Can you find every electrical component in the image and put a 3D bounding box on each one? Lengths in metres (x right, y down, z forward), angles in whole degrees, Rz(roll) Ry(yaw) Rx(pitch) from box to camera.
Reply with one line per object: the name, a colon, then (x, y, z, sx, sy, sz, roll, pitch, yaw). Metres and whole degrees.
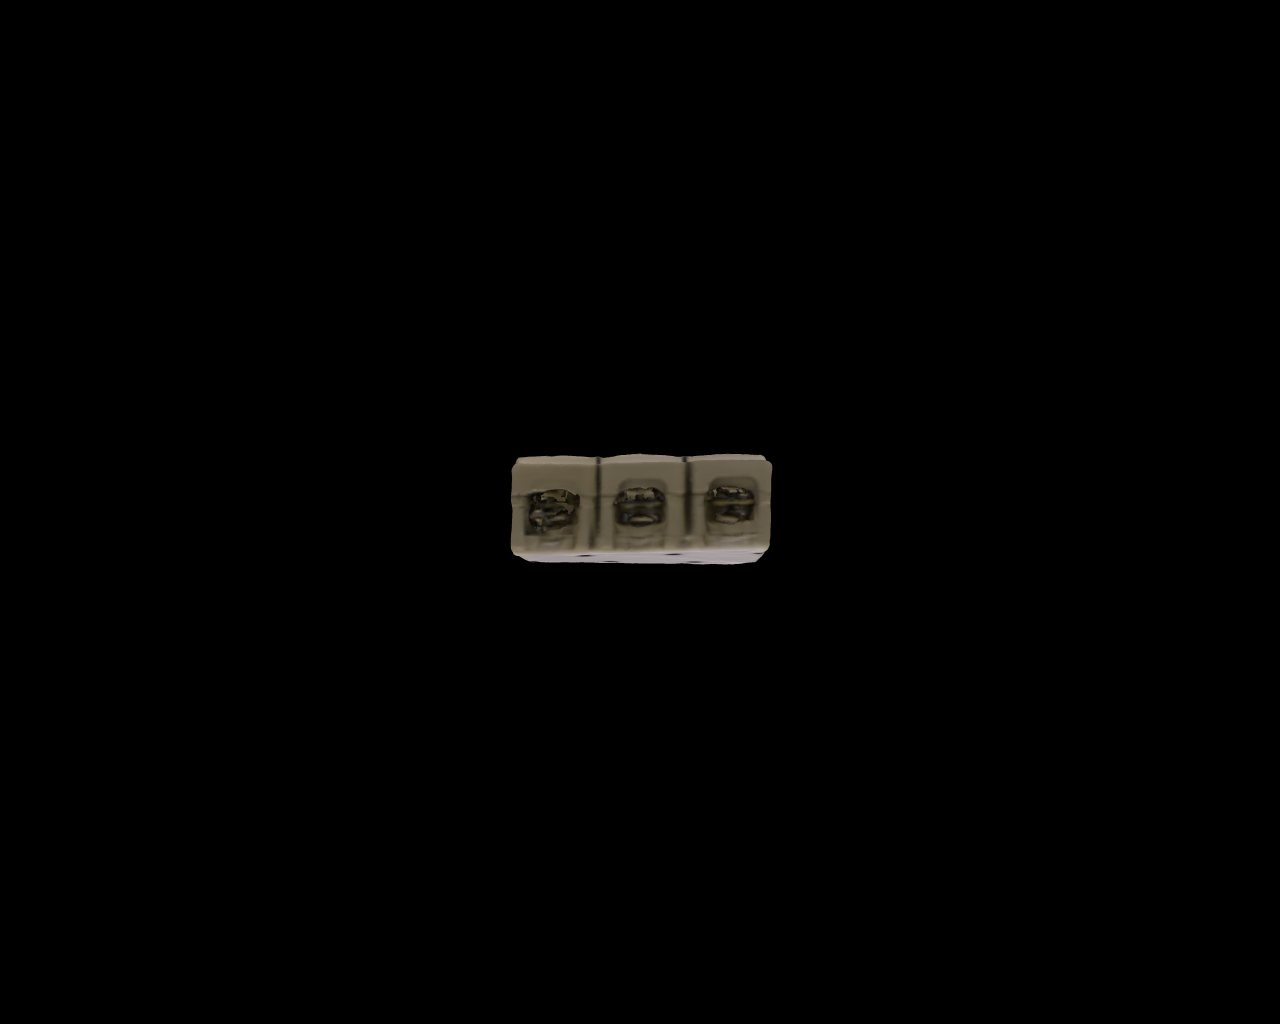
electrical component: (0.001, -0.003, 0.650, 0.150, 0.061, 0.089, 0, -7, 0)
